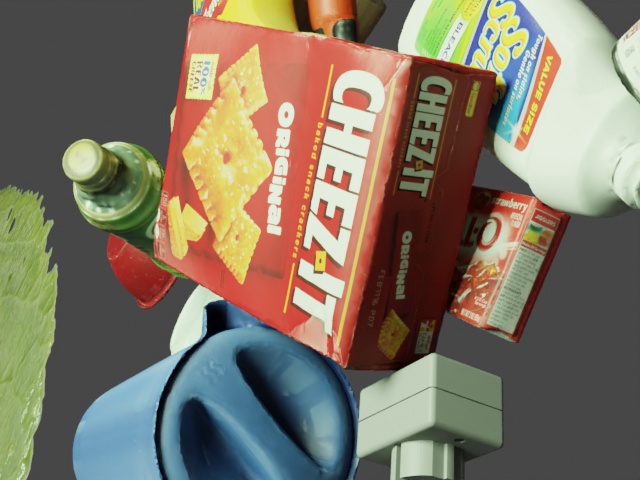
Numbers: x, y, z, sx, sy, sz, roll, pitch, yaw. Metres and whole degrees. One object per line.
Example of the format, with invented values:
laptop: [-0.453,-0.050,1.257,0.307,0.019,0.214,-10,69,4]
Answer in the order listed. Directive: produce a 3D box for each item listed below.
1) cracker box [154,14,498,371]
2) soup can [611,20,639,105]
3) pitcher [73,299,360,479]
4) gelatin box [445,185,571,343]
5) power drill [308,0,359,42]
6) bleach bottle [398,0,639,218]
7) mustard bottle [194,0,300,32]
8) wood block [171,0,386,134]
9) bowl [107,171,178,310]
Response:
cracker box: [-0.011,-0.037,0.620,0.214,0.071,0.164,24,107,51]
soup can: [0.181,-0.093,0.443,0.102,0.068,0.068,-48,30,36]
pitcher: [-0.083,0.148,0.715,0.243,0.145,0.149,-27,33,60]
gelatin box: [0.089,0.009,0.586,0.073,0.030,0.089,-67,25,0]
power drill: [0.016,-0.161,0.748,0.184,0.057,0.188,-172,78,-78]
bleach bottle: [0.122,-0.088,0.569,0.103,0.068,0.251,-60,27,18]
mustard bottle: [-0.057,-0.167,0.792,0.096,0.058,0.191,-45,46,45]
wood block: [-0.041,-0.151,0.922,0.206,0.090,0.091,-55,26,25]
bowl: [-0.179,-0.012,1.122,0.162,0.055,0.162,-46,31,37]
